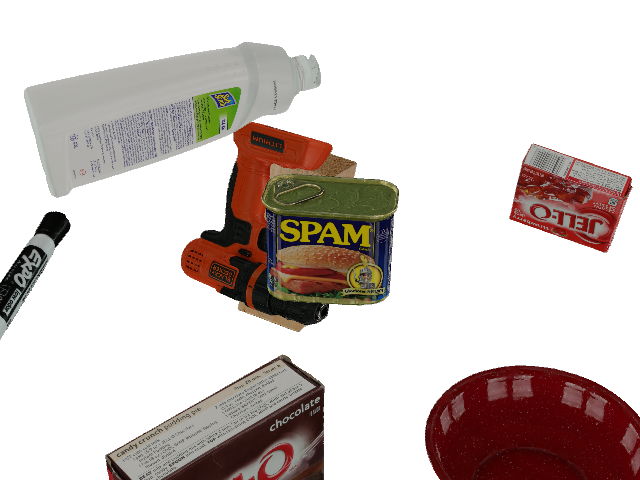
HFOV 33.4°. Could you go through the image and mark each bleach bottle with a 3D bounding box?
[{"bbox_3d":[-0.122,-0.114,0.928,0.250,0.068,0.103,-15,-31,-14],"label":"bleach bottle"}]

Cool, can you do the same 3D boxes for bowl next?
[{"bbox_3d":[0.155,0.163,0.768,0.162,0.055,0.162,-1,35,0],"label":"bowl"}]

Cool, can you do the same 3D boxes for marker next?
[{"bbox_3d":[-0.186,0.021,0.666,0.020,0.020,0.121,0,38,15],"label":"marker"}]

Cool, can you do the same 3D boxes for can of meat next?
[{"bbox_3d":[0.007,0.001,0.820,0.102,0.084,0.057,4,31,6],"label":"can of meat"}]

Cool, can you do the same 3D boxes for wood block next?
[{"bbox_3d":[-0.030,-0.006,1.334,0.090,0.206,0.090,19,22,15],"label":"wood block"}]

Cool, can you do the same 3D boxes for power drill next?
[{"bbox_3d":[-0.051,-0.020,1.104,0.185,0.188,0.057,20,7,29],"label":"power drill"}]

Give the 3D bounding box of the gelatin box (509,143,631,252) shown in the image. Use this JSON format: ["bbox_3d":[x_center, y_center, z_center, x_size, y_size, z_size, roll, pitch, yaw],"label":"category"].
[{"bbox_3d":[0.209,-0.034,0.896,0.089,0.030,0.073,22,-35,16],"label":"gelatin box"}]

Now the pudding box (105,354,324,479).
[{"bbox_3d":[-0.050,0.122,0.543,0.113,0.090,0.039,-29,46,-33],"label":"pudding box"}]
